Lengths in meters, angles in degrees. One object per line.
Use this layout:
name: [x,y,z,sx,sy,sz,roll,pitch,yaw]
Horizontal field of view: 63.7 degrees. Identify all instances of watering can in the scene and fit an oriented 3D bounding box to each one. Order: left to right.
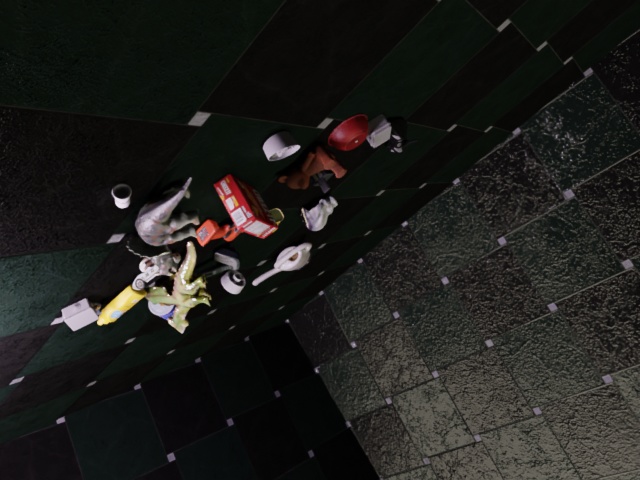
watering can: [-0.172,0.116,2.582,0.345,0.105,0.224,-37,166,12]

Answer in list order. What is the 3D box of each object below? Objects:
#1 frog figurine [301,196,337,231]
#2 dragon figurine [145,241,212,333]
frog figurine: [0.007,-0.110,2.195,0.160,0.125,0.134,-19,143,-8]
dragon figurine: [-0.533,0.182,1.902,0.243,0.125,0.401,-11,123,-5]
